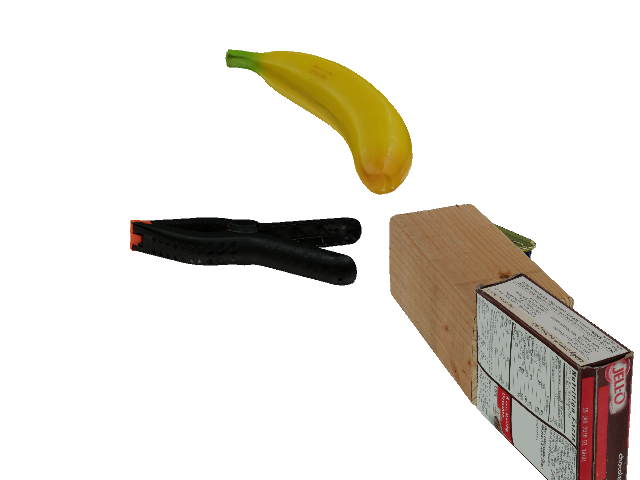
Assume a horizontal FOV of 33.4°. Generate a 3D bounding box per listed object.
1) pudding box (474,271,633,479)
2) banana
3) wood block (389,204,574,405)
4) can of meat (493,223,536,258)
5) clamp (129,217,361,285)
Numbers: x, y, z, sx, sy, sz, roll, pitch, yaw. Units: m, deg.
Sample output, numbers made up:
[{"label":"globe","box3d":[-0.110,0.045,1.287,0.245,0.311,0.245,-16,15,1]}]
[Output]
[{"label":"pudding box","box3d":[0.130,0.082,0.611,0.039,0.090,0.114,-13,26,-20]},{"label":"banana","box3d":[0.011,-0.078,0.670,0.069,0.037,0.198,-17,36,-24]},{"label":"wood block","box3d":[0.138,0.050,0.969,0.090,0.090,0.206,-9,26,-13]},{"label":"can of meat","box3d":[0.185,0.031,1.191,0.057,0.084,0.102,-8,24,-36]},{"label":"clamp","box3d":[-0.062,0.004,0.924,0.210,0.036,0.164,2,13,-4]}]
